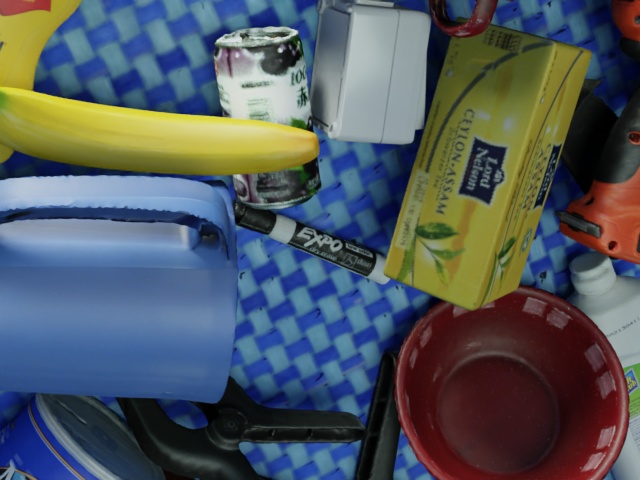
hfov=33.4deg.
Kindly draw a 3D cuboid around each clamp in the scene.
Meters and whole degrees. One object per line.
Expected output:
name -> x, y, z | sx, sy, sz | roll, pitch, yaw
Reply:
clamp -> 0.015, 0.201, 0.775 | 0.164, 0.036, 0.210 | -22, 110, -9
clamp -> -0.060, 0.137, 0.687 | 0.171, 0.120, 0.039 | 21, 133, -2

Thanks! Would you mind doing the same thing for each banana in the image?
banana -> -0.101, -0.057, 0.596 | 0.197, 0.070, 0.037 | 5, 89, -24

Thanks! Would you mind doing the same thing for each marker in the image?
marker -> -0.005, 0.001, 0.710 | 0.121, 0.020, 0.020 | 22, 100, -23

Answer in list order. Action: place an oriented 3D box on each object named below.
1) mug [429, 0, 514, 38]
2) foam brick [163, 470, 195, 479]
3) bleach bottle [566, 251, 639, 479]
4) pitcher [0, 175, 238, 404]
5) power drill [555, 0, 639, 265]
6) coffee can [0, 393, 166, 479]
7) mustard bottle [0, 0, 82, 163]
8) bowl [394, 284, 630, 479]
mug -> 0.088, -0.174, 0.605 | 0.093, 0.082, 0.117 | 1, 105, -29
foam brick -> -0.117, 0.195, 0.721 | 0.053, 0.051, 0.078 | 37, 94, -25
bleach bottle -> 0.251, 0.115, 0.811 | 0.102, 0.068, 0.251 | -30, 112, -8
pitcher -> -0.168, 0.020, 0.599 | 0.242, 0.145, 0.149 | 2, 106, -16
power drill -> 0.250, -0.071, 0.714 | 0.184, 0.057, 0.188 | 14, 99, -23
coffee can -> -0.180, 0.173, 0.665 | 0.140, 0.103, 0.102 | -47, 115, 2
mustard bottle -> -0.178, -0.144, 0.581 | 0.096, 0.058, 0.192 | 23, 99, -27
bowl -> 0.129, 0.114, 0.747 | 0.162, 0.055, 0.162 | 1, 66, -2
